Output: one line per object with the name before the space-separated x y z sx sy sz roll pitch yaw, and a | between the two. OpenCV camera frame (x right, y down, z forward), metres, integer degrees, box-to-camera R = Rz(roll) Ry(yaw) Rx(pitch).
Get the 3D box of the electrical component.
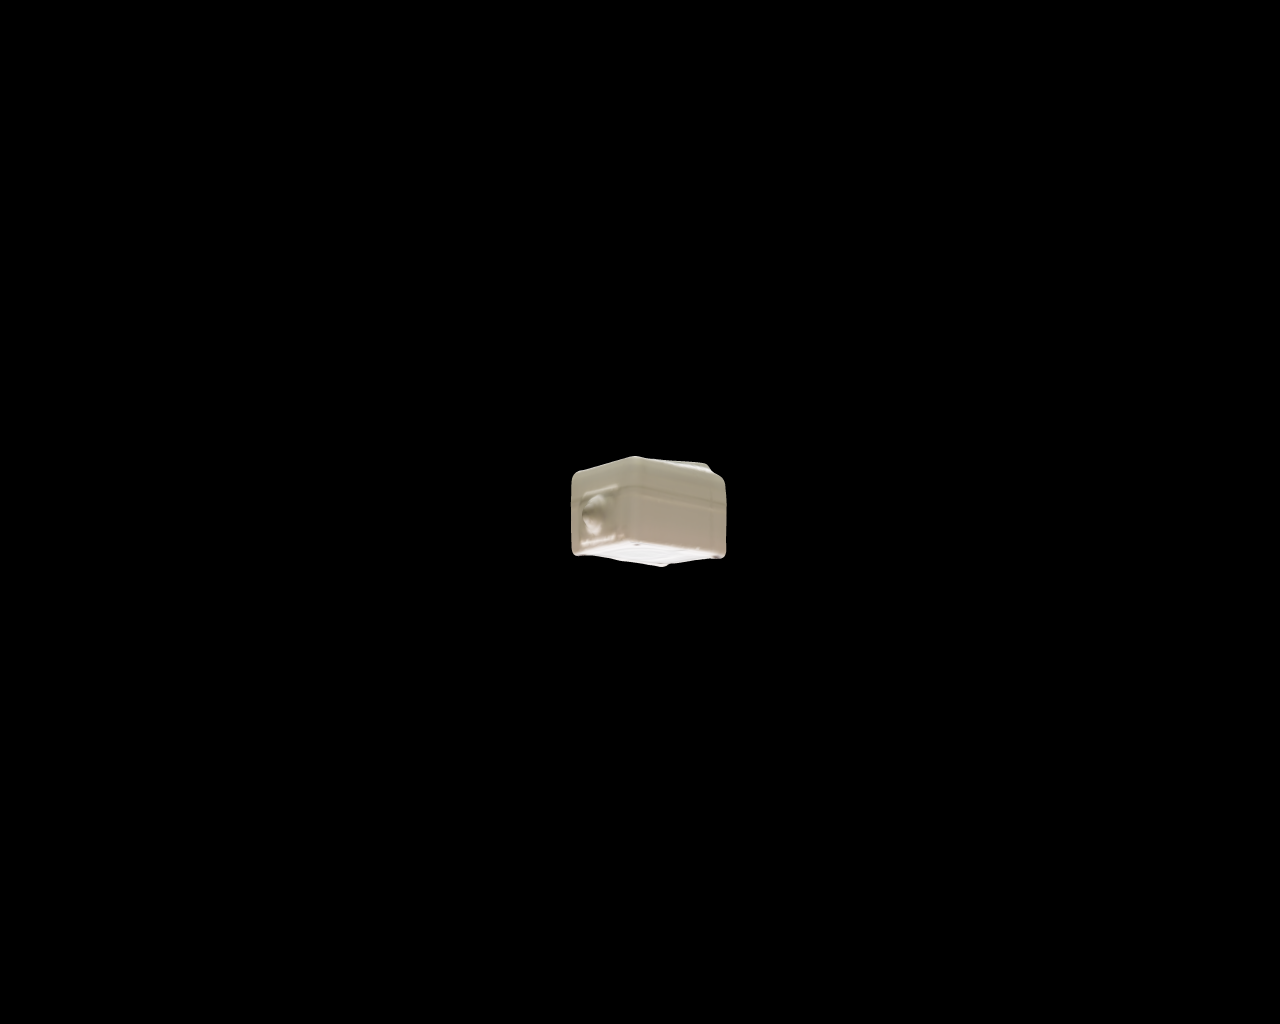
electrical component | 0.001 -0.003 0.650 0.096 0.061 0.061 11 -16 -42
